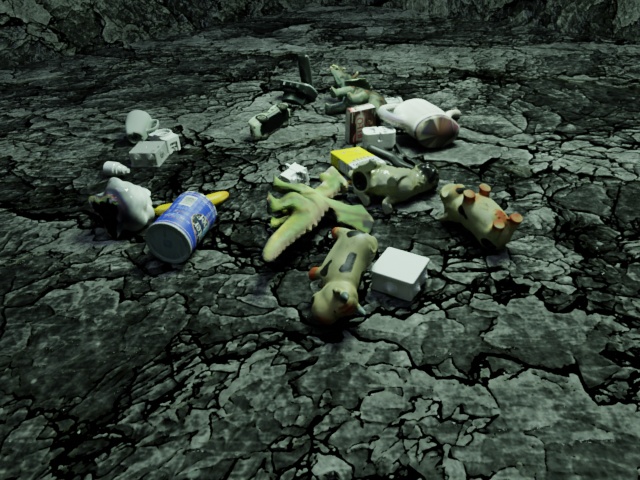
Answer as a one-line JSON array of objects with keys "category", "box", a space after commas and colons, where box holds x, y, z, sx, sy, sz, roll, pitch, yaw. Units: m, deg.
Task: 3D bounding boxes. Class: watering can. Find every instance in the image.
[{"category": "watering can", "box": [0.350, -0.370, 1.593, 0.348, 0.102, 0.229, -4, 36, -26]}]

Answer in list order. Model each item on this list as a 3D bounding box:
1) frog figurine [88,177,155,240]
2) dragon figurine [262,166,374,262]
[{"category": "frog figurine", "box": [-0.448, -0.093, 1.231, 0.138, 0.120, 0.162, 40, 34, 4]}, {"category": "dragon figurine", "box": [0.004, -0.058, 1.159, 0.243, 0.119, 0.420, 4, 35, -3]}]
